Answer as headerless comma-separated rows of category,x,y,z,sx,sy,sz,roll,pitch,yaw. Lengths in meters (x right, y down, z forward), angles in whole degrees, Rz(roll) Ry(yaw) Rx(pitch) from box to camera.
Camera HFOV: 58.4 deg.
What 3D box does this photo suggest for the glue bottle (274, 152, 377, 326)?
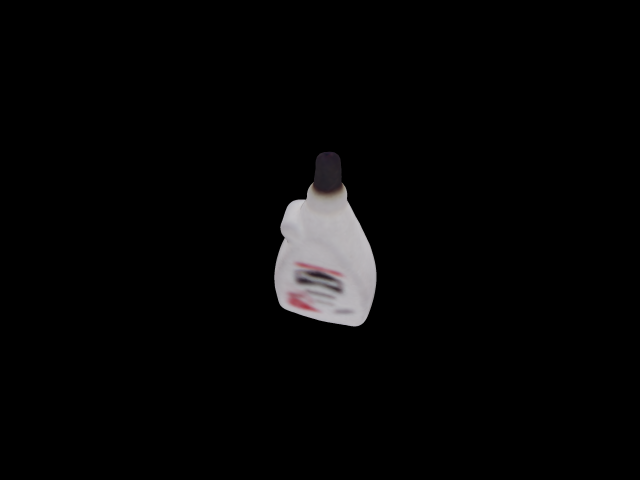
glue bottle,0.004,0.001,0.400,0.078,0.173,0.037,9,54,7
